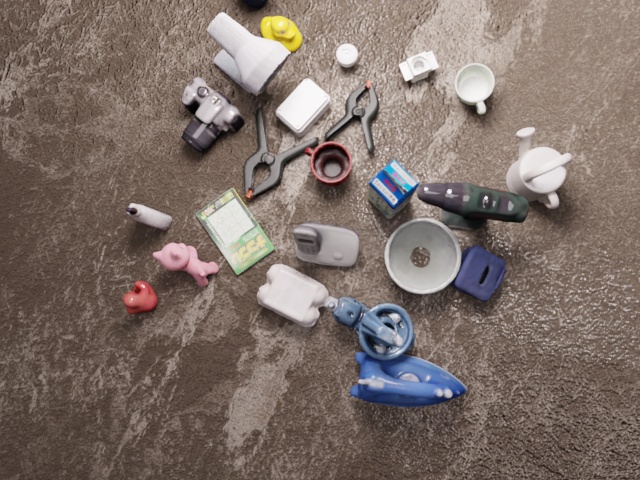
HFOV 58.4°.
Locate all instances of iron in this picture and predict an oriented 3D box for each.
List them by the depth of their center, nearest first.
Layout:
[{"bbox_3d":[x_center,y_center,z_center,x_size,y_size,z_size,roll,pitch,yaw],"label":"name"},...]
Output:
[{"bbox_3d":[0.196,0.310,1.222,0.258,0.141,0.119,7,86,5],"label":"iron"}]

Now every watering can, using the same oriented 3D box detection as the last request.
[{"bbox_3d":[0.463,-0.151,1.214,0.101,0.194,0.173,-44,84,0],"label":"watering can"}]

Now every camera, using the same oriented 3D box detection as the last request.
[{"bbox_3d":[-0.271,-0.283,1.324,0.143,0.101,0.137,39,89,6],"label":"camera"}]

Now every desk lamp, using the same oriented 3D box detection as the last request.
[{"bbox_3d":[-0.161,-0.404,1.269,0.203,0.213,0.118,39,89,6],"label":"desk lamp"}]

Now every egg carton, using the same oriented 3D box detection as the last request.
[{"bbox_3d":[-0.061,0.124,1.291,0.150,0.069,0.107,25,87,6],"label":"egg carton"}]

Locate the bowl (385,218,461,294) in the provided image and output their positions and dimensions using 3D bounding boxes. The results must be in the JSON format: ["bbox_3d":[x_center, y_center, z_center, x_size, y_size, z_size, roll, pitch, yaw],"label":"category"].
[{"bbox_3d":[0.226,0.038,1.275,0.167,0.075,0.167,0,85,4],"label":"bowl"}]

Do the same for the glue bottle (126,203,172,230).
[{"bbox_3d":[-0.394,-0.057,1.277,0.078,0.173,0.037,22,87,6],"label":"glue bottle"}]

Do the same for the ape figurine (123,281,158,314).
[{"bbox_3d":[-0.416,0.136,1.304,0.076,0.092,0.078,36,89,6],"label":"ape figurine"}]

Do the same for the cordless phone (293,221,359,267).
[{"bbox_3d":[0.011,0.004,1.238,0.147,0.185,0.094,5,86,5],"label":"cordless phone"}]

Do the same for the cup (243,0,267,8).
[{"bbox_3d":[-0.141,-0.586,1.342,0.117,0.095,0.092,14,86,5],"label":"cup"}]

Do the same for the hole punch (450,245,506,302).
[{"bbox_3d":[0.350,0.073,1.255,0.101,0.091,0.109,25,87,6],"label":"hole punch"}]

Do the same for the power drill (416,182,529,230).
[{"bbox_3d":[0.310,-0.072,1.211,0.229,0.208,0.076,7,86,5],"label":"power drill"}]

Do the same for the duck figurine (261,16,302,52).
[{"bbox_3d":[-0.094,-0.493,1.336,0.104,0.086,0.077,32,88,6],"label":"duck figurine"}]

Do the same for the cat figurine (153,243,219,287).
[{"bbox_3d":[-0.304,0.050,1.290,0.127,0.118,0.067,33,88,6],"label":"cat figurine"}]

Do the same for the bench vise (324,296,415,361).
[{"bbox_3d":[0.102,0.188,1.199,0.207,0.220,0.121,8,86,5],"label":"bench vise"}]
